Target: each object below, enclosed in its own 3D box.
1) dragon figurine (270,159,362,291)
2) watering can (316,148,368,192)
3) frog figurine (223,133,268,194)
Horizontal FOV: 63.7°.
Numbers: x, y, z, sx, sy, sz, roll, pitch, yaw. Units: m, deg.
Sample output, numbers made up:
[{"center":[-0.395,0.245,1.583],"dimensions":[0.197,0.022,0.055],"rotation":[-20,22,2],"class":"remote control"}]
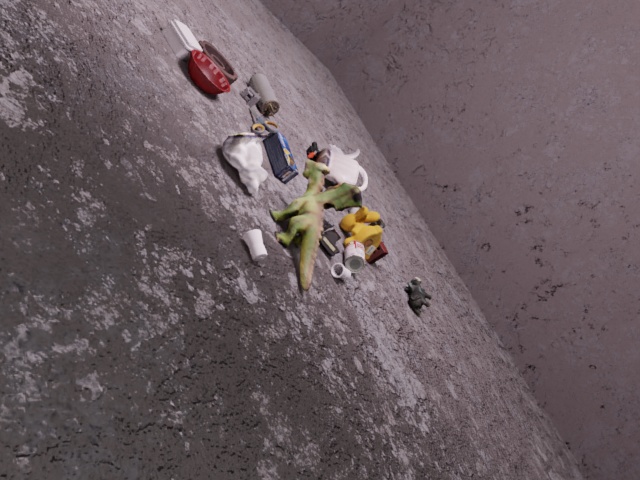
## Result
[{"center":[0.004,-0.069,1.379],"dimensions":[0.120,0.241,0.420],"rotation":[44,18,-45],"class":"dragon figurine"},{"center":[0.087,-0.306,2.091],"dimensions":[0.223,0.102,0.356],"rotation":[21,34,-16],"class":"watering can"},{"center":[-0.198,-0.204,1.382],"dimensions":[0.138,0.122,0.159],"rotation":[-35,124,-81],"class":"frog figurine"}]
